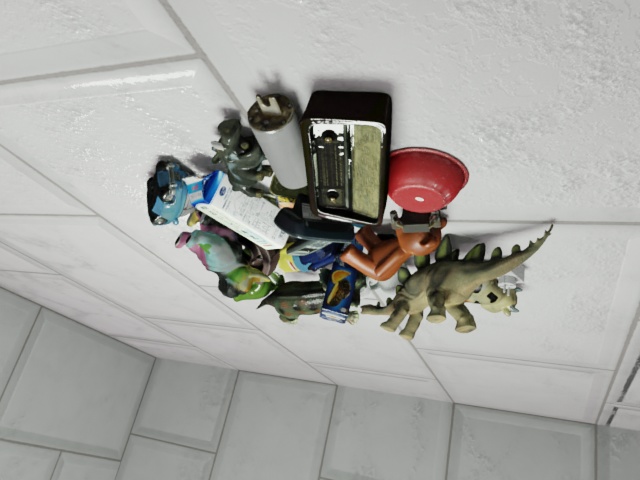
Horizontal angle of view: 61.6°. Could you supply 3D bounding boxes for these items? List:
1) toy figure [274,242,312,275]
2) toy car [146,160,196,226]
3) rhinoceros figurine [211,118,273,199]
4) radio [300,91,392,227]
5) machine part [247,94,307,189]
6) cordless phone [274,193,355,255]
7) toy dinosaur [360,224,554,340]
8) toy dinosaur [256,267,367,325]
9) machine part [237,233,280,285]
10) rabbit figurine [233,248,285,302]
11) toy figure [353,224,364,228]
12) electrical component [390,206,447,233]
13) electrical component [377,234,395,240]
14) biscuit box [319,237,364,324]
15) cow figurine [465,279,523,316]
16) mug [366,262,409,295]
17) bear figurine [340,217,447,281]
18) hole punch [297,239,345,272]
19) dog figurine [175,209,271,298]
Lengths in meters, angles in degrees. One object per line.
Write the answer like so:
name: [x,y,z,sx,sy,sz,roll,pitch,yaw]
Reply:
toy figure: [-0.052,0.039,1.322,0.180,0.089,0.082,-13,105,30]
toy car: [-0.308,-0.100,1.143,0.103,0.109,0.161,1,153,-32]
rhinoceros figurine: [-0.141,-0.149,0.974,0.112,0.073,0.190,21,159,8]
radio: [0.045,-0.126,0.861,0.131,0.073,0.229,8,141,11]
machine part: [-0.059,-0.158,0.893,0.079,0.079,0.243,6,156,16]
cordless phone: [-0.037,-0.011,1.043,0.146,0.089,0.184,4,157,-35]
toy dinosaur: [0.263,0.091,1.122,0.105,0.198,0.472,30,145,-35]
toy dinosaur: [-0.036,0.146,1.382,0.405,0.131,0.192,-12,148,22]
machine part: [-0.177,0.024,1.293,0.180,0.056,0.179,18,129,24]
rabbit figurine: [-0.169,0.089,1.459,0.159,0.121,0.170,9,141,0]
toy figure: [0.077,-0.079,1.022,0.064,0.058,0.154,2,151,1]
electrical component: [0.184,-0.045,1.014,0.102,0.078,0.045,3,150,22]
electrical component: [0.155,0.009,1.220,0.094,0.021,0.063,0,153,26]
biscuit box: [0.052,0.080,1.206,0.063,0.202,0.059,14,152,2]
cow figurine: [0.394,0.116,1.264,0.127,0.085,0.194,2,154,37]
mug: [0.159,0.075,1.282,0.110,0.081,0.107,-20,140,3]
bear figurine: [0.154,0.002,1.096,0.132,0.120,0.196,41,136,-2]
hole punch: [-0.002,-0.004,1.170,0.092,0.116,0.142,33,150,-21]
dog figurine: [-0.201,0.019,1.198,0.219,0.191,0.109,37,154,-30]
